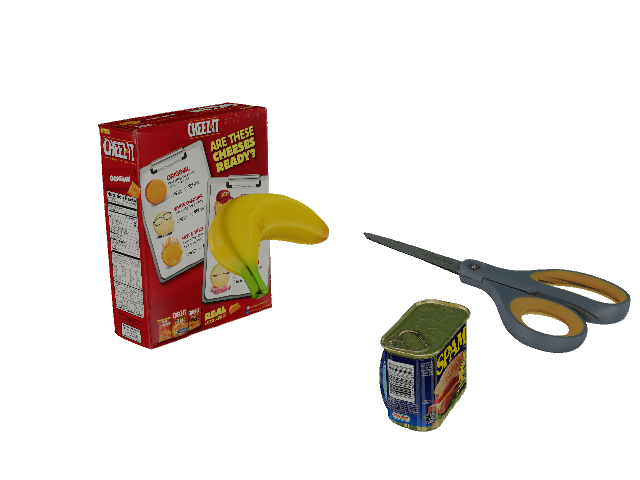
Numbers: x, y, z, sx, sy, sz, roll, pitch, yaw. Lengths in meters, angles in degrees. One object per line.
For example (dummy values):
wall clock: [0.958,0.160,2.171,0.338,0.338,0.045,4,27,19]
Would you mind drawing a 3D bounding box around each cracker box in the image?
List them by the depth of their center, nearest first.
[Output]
cracker box: [-0.130,-0.019,1.055,0.072,0.214,0.163,13,21,42]

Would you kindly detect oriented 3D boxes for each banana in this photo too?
banana: [-0.043,-0.005,0.814,0.037,0.069,0.197,-32,3,20]

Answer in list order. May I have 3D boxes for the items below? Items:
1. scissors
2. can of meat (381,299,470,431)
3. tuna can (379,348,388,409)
scissors: [0.107,0.033,0.734,0.202,0.016,0.096,11,31,21]
can of meat: [0.099,0.115,0.989,0.058,0.084,0.101,10,28,28]
tuna can: [0.098,0.156,1.218,0.034,0.086,0.086,-5,-2,26]
